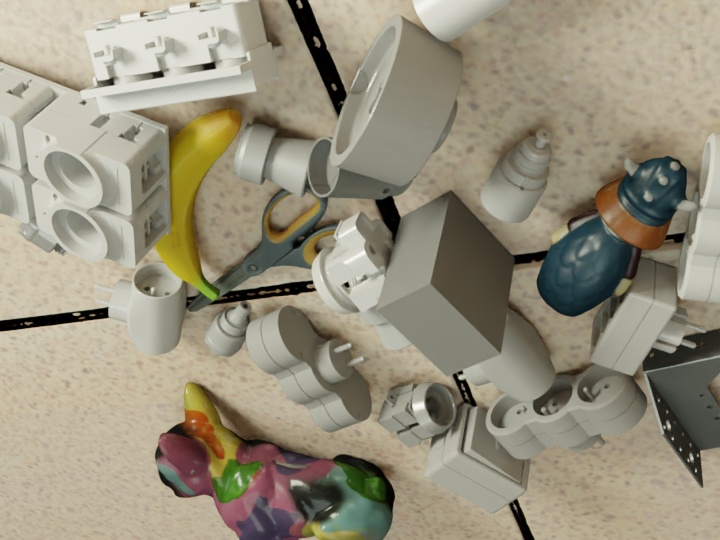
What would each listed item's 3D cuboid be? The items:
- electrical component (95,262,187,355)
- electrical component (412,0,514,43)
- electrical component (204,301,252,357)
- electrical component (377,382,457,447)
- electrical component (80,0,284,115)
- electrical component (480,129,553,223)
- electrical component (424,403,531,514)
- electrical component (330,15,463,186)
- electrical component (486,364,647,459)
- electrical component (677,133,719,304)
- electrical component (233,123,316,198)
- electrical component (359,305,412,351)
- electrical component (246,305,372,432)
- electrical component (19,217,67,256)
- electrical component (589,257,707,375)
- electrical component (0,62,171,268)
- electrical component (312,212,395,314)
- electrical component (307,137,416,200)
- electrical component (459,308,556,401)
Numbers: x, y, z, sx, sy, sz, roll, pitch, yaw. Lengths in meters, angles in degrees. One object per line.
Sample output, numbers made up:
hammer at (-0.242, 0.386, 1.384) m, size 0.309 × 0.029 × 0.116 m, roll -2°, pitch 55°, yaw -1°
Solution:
electrical component at (-0.198, 0.030, 0.957) m, size 0.079 × 0.043 × 0.077 m, roll 14°, pitch 135°, yaw 2°
electrical component at (0.077, -0.182, 0.675) m, size 0.081 × 0.043 × 0.043 m, roll -28°, pitch 120°, yaw 35°
electrical component at (-0.114, 0.050, 0.958) m, size 0.035 × 0.035 × 0.061 m, roll 28°, pitch 132°, yaw -11°
electrical component at (0.054, 0.129, 0.980) m, size 0.066 × 0.048 × 0.055 m, roll 41°, pitch 138°, yaw -22°
electrical component at (-0.125, -0.151, 0.747) m, size 0.121 × 0.078 × 0.063 m, roll -5°, pitch 109°, yaw 20°
electrical component at (0.117, -0.069, 0.775) m, size 0.040 × 0.040 × 0.078 m, roll 21°, pitch 134°, yaw -5°
electrical component at (0.118, 0.175, 0.993) m, size 0.096 × 0.061 × 0.061 m, roll 31°, pitch 133°, yaw -13°
electrical component at (0.030, -0.108, 0.719) m, size 0.060 × 0.108 × 0.108 m, roll 22°, pitch 135°, yaw -14°
electrical component at (0.187, 0.133, 0.940) m, size 0.138 × 0.052 × 0.073 m, roll -23°, pitch 124°, yaw 32°
electrical component at (0.273, -0.032, 0.757) m, size 0.074 × 0.052 × 0.138 m, roll 7°, pitch 134°, yaw 10°
electrical component at (-0.063, -0.083, 0.809) m, size 0.055 × 0.045 × 0.045 m, roll 17°, pitch 135°, yaw 0°
electrical component at (0.024, 0.033, 0.896) m, size 0.045 × 0.045 × 0.055 m, roll -18°, pitch 125°, yaw 29°
electrical component at (-0.031, 0.084, 0.954) m, size 0.074 × 0.052 × 0.138 m, roll -24°, pitch 123°, yaw 28°
electrical component at (-0.253, -0.032, 0.913) m, size 0.062 × 0.043 × 0.043 m, roll 35°, pitch 132°, yaw -19°
electrical component at (0.232, 0.042, 0.843) m, size 0.076 × 0.047 × 0.083 m, roll 18°, pitch 134°, yaw 0°
electrical component at (-0.241, -0.083, 0.820) m, size 0.186 × 0.060 × 0.105 m, roll 22°, pitch 136°, yaw 13°
electrical component at (0.000, 0.000, 0.841) m, size 0.057 × 0.058 × 0.078 m, roll -29°, pitch 112°, yaw 29°
electrical component at (0.007, -0.073, 0.789) m, size 0.081 × 0.043 × 0.043 m, roll 0°, pitch 145°, yaw -34°
electrical component at (0.112, 0.075, 0.911) m, size 0.079 × 0.044 × 0.077 m, roll -21°, pitch 124°, yaw 32°
